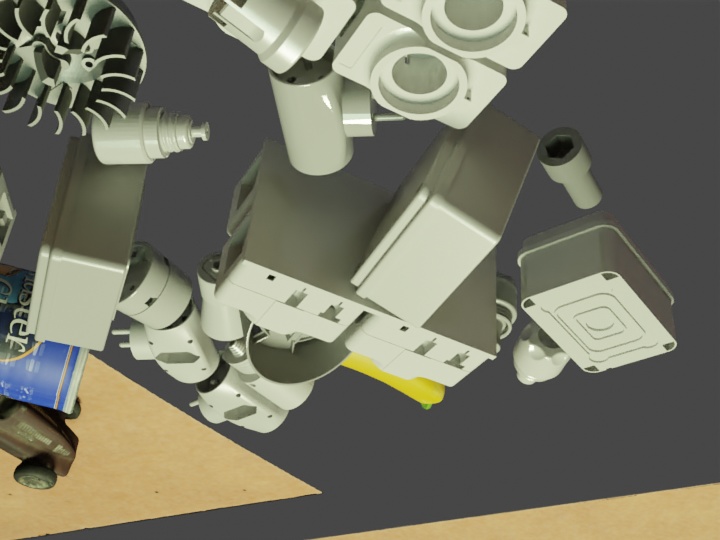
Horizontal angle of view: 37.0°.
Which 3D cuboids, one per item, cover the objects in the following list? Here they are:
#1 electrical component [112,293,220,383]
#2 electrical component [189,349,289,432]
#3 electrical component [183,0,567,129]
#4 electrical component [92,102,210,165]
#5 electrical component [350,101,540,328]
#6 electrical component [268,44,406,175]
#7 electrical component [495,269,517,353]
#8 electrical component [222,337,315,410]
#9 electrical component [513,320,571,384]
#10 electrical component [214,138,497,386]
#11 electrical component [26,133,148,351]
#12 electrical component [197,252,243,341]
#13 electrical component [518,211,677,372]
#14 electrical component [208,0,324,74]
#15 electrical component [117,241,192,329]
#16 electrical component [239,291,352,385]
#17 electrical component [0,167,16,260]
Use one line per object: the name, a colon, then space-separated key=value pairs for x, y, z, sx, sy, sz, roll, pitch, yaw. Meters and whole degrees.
electrical component: x=-0.164 y=0.055 z=0.884 sx=0.079 sy=0.043 sz=0.077 roll=-2 pitch=141 yaw=10
electrical component: x=-0.116 y=0.113 z=0.952 sx=0.079 sy=0.043 sz=0.077 roll=-23 pitch=134 yaw=31
electrical component: x=0.006 y=-0.157 z=0.579 sx=0.186 sy=0.060 sz=0.105 roll=22 pitch=139 yaw=-20
electrical component: x=-0.137 y=-0.089 z=0.699 sx=0.078 sy=0.040 sz=0.040 roll=0 pitch=142 yaw=7
electrical component: x=0.054 y=-0.037 z=0.682 sx=0.056 sy=0.108 sz=0.108 roll=32 pitch=138 yaw=-5
electrical component: x=-0.011 y=-0.101 z=0.665 sx=0.079 sy=0.044 sz=0.077 roll=-1 pitch=142 yaw=8
electrical component: x=0.097 y=0.034 z=0.810 sx=0.043 sy=0.062 sz=0.043 roll=3 pitch=142 yaw=3
electrical component: x=-0.080 y=0.080 z=0.907 sx=0.043 sy=0.043 sz=0.081 roll=-23 pitch=134 yaw=31
electrical component: x=0.144 y=0.070 z=0.866 sx=0.043 sy=0.043 sz=0.062 roll=10 pitch=143 yaw=-6
electrical component: x=0.000 y=0.000 z=0.744 sx=0.186 sy=0.105 sz=0.060 roll=22 pitch=139 yaw=-20
electrical component: x=-0.187 y=-0.018 z=0.742 sx=0.056 sy=0.108 sz=0.108 roll=13 pitch=142 yaw=-14
electrical component: x=-0.105 y=0.018 z=0.833 sx=0.044 sy=0.044 sz=0.065 roll=2 pitch=137 yaw=4
electrical component: x=0.173 y=0.017 z=0.783 sx=0.078 sy=0.057 sz=0.113 roll=-22 pitch=135 yaw=30
electrical component: x=-0.048 y=-0.128 z=0.540 sx=0.046 sy=0.040 sz=0.040 roll=33 pitch=135 yaw=-22
electrical component: x=-0.162 y=0.013 z=0.823 sx=0.055 sy=0.055 sz=0.047 roll=-21 pitch=138 yaw=30
electrical component: x=-0.043 y=0.031 z=0.807 sx=0.099 sy=0.064 sz=0.099 roll=-13 pitch=139 yaw=-12
electrical component: x=-0.305 y=-0.006 z=0.737 sx=0.089 sy=0.150 sz=0.061 roll=6 pitch=143 yaw=0
